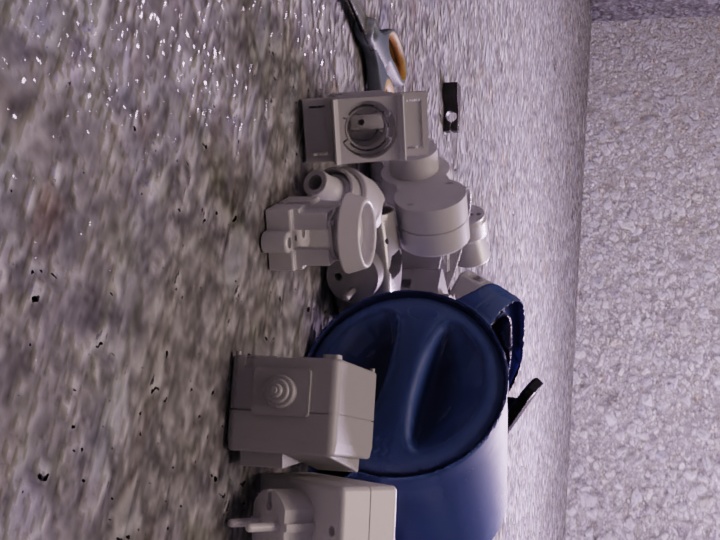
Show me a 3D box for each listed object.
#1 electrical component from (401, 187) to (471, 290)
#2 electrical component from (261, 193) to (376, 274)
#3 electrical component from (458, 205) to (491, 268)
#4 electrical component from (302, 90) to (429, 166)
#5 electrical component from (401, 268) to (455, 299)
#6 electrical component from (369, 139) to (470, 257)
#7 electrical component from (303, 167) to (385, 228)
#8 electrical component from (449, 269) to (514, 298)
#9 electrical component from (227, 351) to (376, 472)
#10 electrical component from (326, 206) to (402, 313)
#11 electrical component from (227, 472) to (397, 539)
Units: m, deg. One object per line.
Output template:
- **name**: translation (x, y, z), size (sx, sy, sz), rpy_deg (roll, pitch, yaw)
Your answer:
- **electrical component**: translation (0.063, -0.023, 0.931), size (0.099, 0.064, 0.099), rpy_deg (1, 90, -74)
- **electrical component**: translation (-0.022, -0.022, 0.644), size (0.066, 0.055, 0.048), rpy_deg (-43, 132, -69)
- **electrical component**: translation (0.117, -0.037, 1.164), size (0.045, 0.045, 0.055), rpy_deg (-69, 154, -51)
- **electrical component**: translation (0.002, -0.095, 0.707), size (0.064, 0.081, 0.042), rpy_deg (-118, -156, -75)
- **electrical component**: translation (0.052, 0.078, 0.904), size (0.150, 0.062, 0.089), rpy_deg (72, 24, -49)
- **electrical component**: translation (0.041, -0.074, 0.804), size (0.138, 0.052, 0.073), rpy_deg (-114, -167, -58)
- **electrical component**: translation (-0.014, -0.047, 0.698), size (0.062, 0.043, 0.043), rpy_deg (28, 63, -58)
- **electrical component**: translation (0.124, 0.050, 1.170), size (0.076, 0.066, 0.047), rpy_deg (-63, 169, 13)
- **electrical component**: translation (-0.033, 0.080, 0.599), size (0.096, 0.062, 0.061), rpy_deg (35, 57, -71)
- **electrical component**: translation (0.000, 0.000, 0.747), size (0.079, 0.043, 0.077), rpy_deg (-42, 131, -69)
- **electrical component**: translation (-0.035, 0.139, 0.591), size (0.076, 0.083, 0.047), rpy_deg (7, 83, -36)
